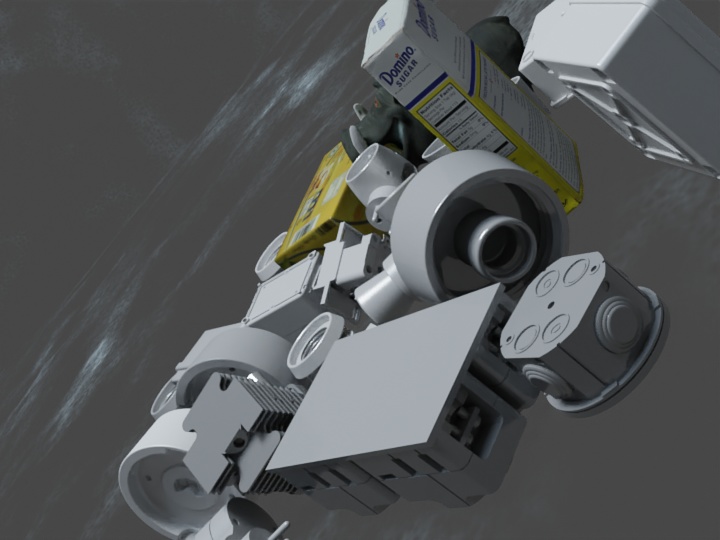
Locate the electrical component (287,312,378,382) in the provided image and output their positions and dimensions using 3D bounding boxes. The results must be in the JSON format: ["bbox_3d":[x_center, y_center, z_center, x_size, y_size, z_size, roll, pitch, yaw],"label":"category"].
[{"bbox_3d":[-0.018,0.069,0.820,0.078,0.057,0.058,-53,18,-5],"label":"electrical component"}]

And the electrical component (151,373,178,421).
[{"bbox_3d":[-0.168,0.137,1.061,0.058,0.057,0.078,-54,18,-9],"label":"electrical component"}]

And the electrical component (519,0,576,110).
[{"bbox_3d":[0.179,-0.190,0.862,0.100,0.048,0.099,-34,25,43],"label":"electrical component"}]

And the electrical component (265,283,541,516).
[{"bbox_3d":[0.031,0.087,0.660,0.186,0.060,0.105,-24,32,56],"label":"electrical component"}]

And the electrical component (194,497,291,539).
[{"bbox_3d":[-0.071,0.195,0.709,0.073,0.052,0.138,-47,18,14],"label":"electrical component"}]

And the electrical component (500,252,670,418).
[{"bbox_3d":[0.118,0.033,0.566,0.080,0.051,0.080,-45,18,19],"label":"electrical component"}]

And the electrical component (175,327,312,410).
[{"bbox_3d":[-0.087,0.096,0.865,0.108,0.108,0.060,-39,15,34],"label":"electrical component"}]

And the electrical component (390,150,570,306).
[{"bbox_3d":[0.080,-0.018,0.677,0.108,0.108,0.060,-52,23,-1],"label":"electrical component"}]

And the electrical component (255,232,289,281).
[{"bbox_3d":[-0.068,-0.001,1.087,0.078,0.057,0.058,-38,22,36],"label":"electrical component"}]

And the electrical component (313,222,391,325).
[{"bbox_3d":[0.000,0.000,0.920,0.064,0.042,0.081,-16,51,44],"label":"electrical component"}]

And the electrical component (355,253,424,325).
[{"bbox_3d":[0.030,0.013,0.835,0.055,0.045,0.045,-46,18,16],"label":"electrical component"}]

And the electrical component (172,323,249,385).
[{"bbox_3d":[-0.113,0.097,0.969,0.057,0.078,0.113,-55,18,-22],"label":"electrical component"}]

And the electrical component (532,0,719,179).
[{"bbox_3d":[0.170,-0.110,0.624,0.056,0.109,0.108,-53,17,4],"label":"electrical component"}]

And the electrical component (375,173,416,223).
[{"bbox_3d":[0.049,-0.039,0.853,0.044,0.065,0.044,-43,1,1],"label":"electrical component"}]

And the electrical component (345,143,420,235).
[{"bbox_3d":[0.026,-0.060,0.934,0.043,0.077,0.079,-39,22,35],"label":"electrical component"}]

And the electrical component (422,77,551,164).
[{"bbox_3d":[0.103,-0.111,0.867,0.099,0.064,0.099,-45,18,20],"label":"electrical component"}]

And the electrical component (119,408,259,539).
[{"bbox_3d":[-0.126,0.157,0.841,0.108,0.108,0.060,-38,16,36],"label":"electrical component"}]

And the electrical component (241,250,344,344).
[{"bbox_3d":[-0.049,0.033,0.976,0.096,0.061,0.061,-29,27,34],"label":"electrical component"}]
